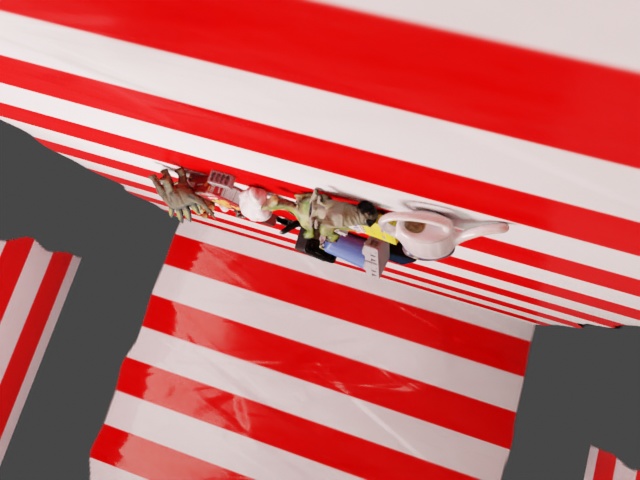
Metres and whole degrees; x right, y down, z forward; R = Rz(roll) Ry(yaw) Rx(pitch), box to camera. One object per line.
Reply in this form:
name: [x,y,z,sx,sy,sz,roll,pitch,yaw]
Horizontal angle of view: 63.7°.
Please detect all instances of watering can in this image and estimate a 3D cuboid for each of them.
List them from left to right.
watering can: [0.336,-0.013,1.427,0.348,0.106,0.220,8,159,20]

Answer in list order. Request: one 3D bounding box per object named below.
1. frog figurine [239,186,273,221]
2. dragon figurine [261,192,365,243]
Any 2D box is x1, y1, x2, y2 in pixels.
frog figurine: [-0.232,-0.128,1.858,0.137,0.123,0.159,49,180,-2]
dragon figurine: [0.005,-0.087,1.737,0.410,0.124,0.239,7,162,10]
